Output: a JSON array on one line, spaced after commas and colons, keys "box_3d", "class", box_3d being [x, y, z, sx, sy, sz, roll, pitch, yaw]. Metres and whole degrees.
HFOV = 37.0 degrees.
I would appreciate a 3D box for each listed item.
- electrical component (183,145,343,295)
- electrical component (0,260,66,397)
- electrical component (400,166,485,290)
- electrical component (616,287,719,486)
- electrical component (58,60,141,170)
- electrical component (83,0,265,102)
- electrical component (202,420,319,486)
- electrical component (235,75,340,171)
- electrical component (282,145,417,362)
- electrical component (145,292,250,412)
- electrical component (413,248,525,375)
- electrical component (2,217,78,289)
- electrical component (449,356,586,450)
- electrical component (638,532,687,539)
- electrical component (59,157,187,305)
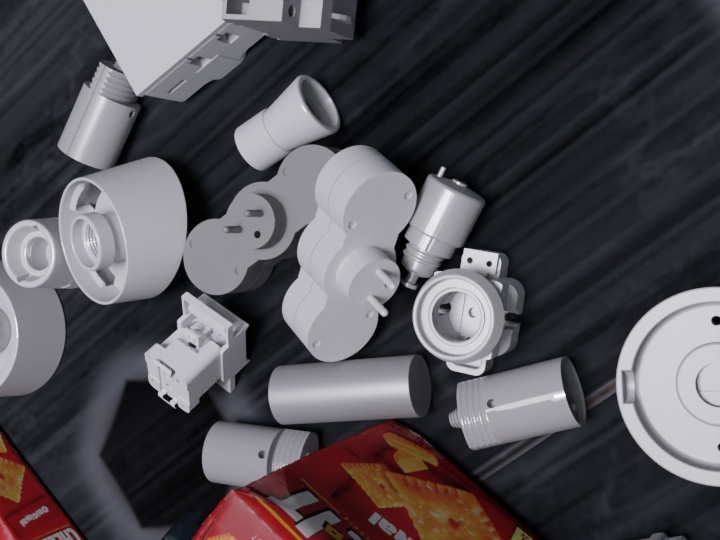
[{"box_3d": [-0.064, -0.032, 0.712, 0.138, 0.074, 0.052, -35, 78, 21], "class": "electrical component"}, {"box_3d": [-0.288, 0.047, 0.823, 0.108, 0.060, 0.108, 1, 93, 24], "class": "electrical component"}, {"box_3d": [0.048, -0.024, 0.681, 0.040, 0.040, 0.078, 31, 105, 20], "class": "electrical component"}, {"box_3d": [0.204, 0.062, 0.604, 0.108, 0.060, 0.108, 1, 93, 24], "class": "electrical component"}, {"box_3d": [-0.183, -0.118, 0.778, 0.043, 0.043, 0.081, 33, 105, 19], "class": "electrical component"}, {"box_3d": [-0.140, -0.203, 0.745, 0.089, 0.062, 0.150, -34, 79, 21], "class": "electrical component"}, {"box_3d": [-0.062, 0.129, 0.734, 0.081, 0.043, 0.043, 3, 94, 24], "class": "electrical component"}, {"box_3d": [-0.052, -0.095, 0.723, 0.065, 0.044, 0.044, -30, 80, 27], "class": "electrical component"}, {"box_3d": [0.000, 0.000, 0.670, 0.073, 0.052, 0.138, 46, 128, 44], "class": "electrical component"}, {"box_3d": [-0.112, 0.059, 0.735, 0.042, 0.064, 0.081, 32, 146, 19], "class": "electrical component"}, {"box_3d": [0.067, 0.027, 0.666, 0.058, 0.057, 0.078, 11, 97, 23], "class": "electrical component"}, {"box_3d": [-0.232, -0.013, 0.802, 0.055, 0.047, 0.055, 1, 93, 24], "class": "electrical component"}, {"box_3d": [0.093, 0.084, 0.663, 0.081, 0.043, 0.043, -17, 85, 24], "class": "electrical component"}, {"box_3d": [0.168, 0.216, 0.617, 0.057, 0.078, 0.113, -18, 85, 27], "class": "electrical component"}, {"box_3d": [-0.167, -0.026, 0.759, 0.099, 0.064, 0.099, 17, 115, 43], "class": "electrical component"}]
